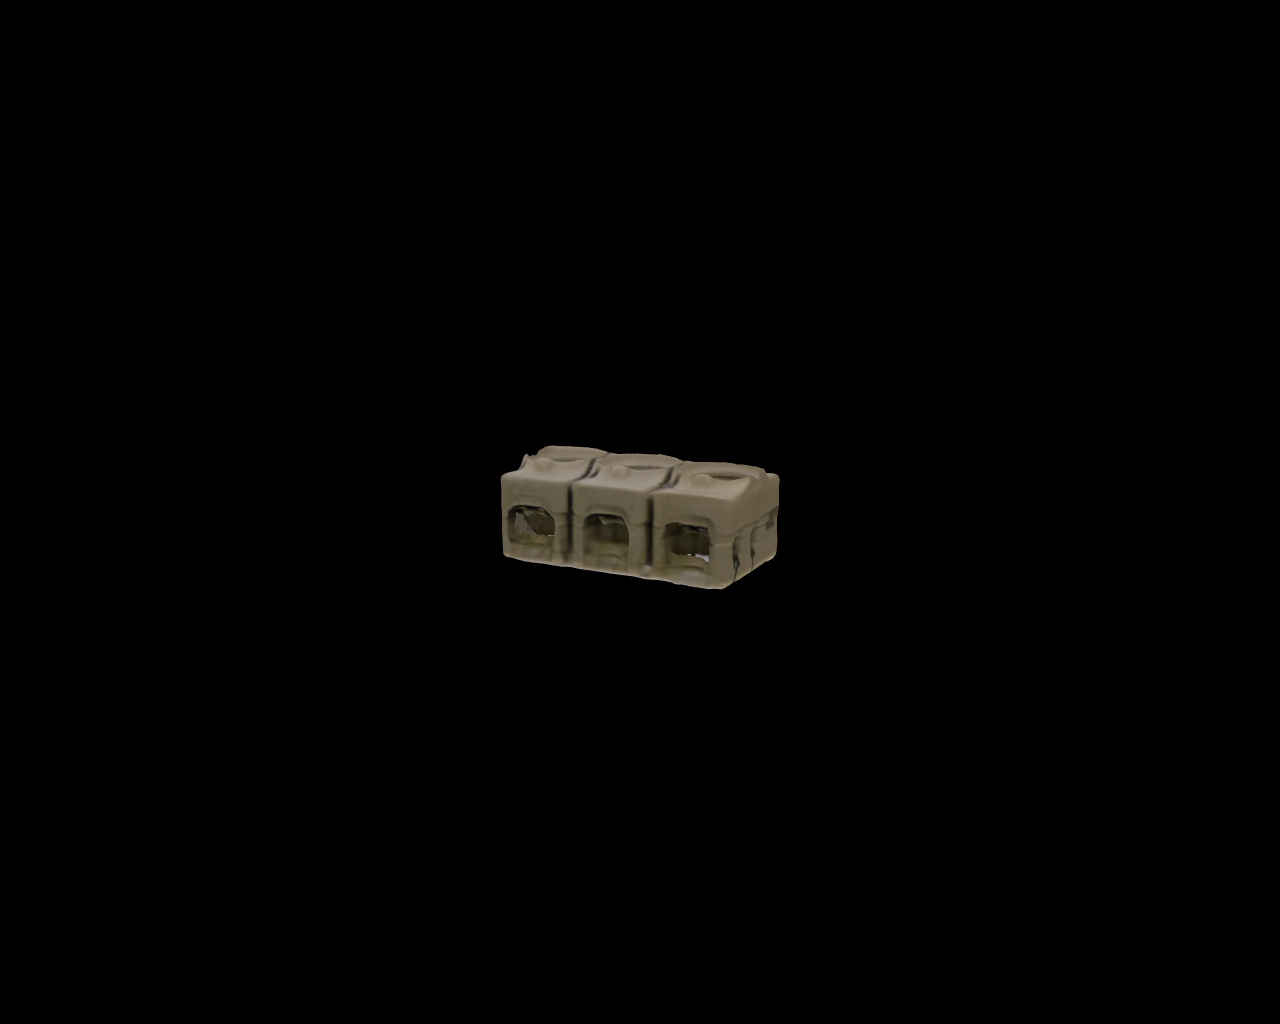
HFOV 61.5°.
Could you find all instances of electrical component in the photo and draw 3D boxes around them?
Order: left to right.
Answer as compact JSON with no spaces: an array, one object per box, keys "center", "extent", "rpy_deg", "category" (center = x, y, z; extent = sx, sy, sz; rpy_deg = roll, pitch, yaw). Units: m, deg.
[{"center":[0.001,-0.003,0.650],"extent":[0.150,0.061,0.090],"rpy_deg":[7,16,26],"category":"electrical component"}]
